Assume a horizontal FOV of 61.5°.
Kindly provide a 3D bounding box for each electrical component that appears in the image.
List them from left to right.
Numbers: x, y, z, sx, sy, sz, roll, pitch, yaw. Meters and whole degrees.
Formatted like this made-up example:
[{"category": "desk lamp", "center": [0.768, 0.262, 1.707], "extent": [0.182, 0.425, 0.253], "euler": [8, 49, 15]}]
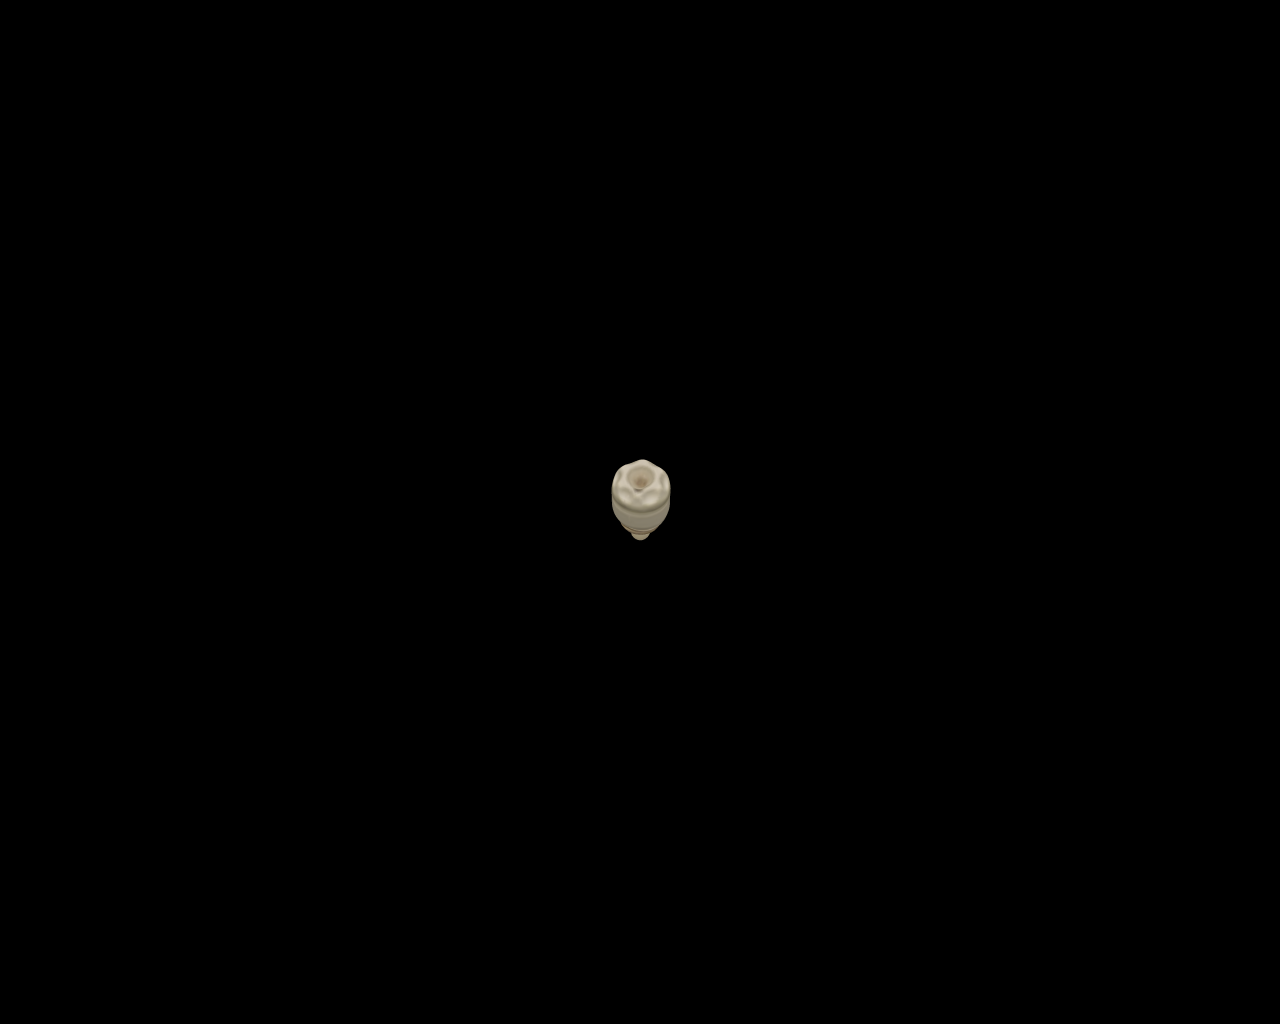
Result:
[{"category": "electrical component", "center": [0.001, -0.003, 0.650], "extent": [0.035, 0.035, 0.061], "euler": [0, -37, 0]}]
